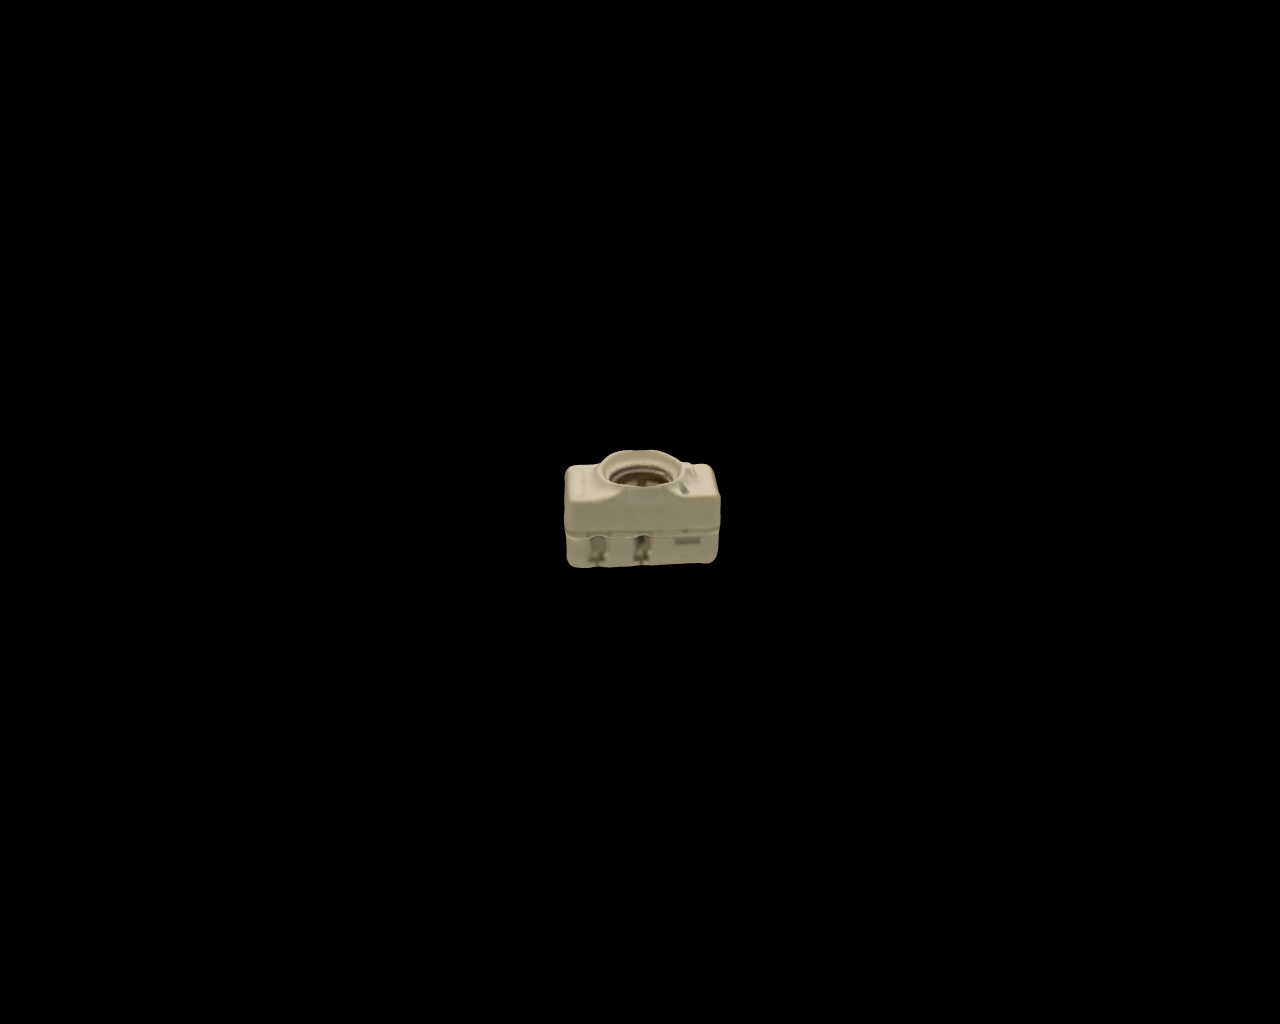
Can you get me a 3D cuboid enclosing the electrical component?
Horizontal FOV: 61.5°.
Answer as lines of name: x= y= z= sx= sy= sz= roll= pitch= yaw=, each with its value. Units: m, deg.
electrical component: x=0.001 y=-0.003 z=0.650 sx=0.089 sy=0.055 sz=0.050 roll=-1 pitch=28 yaw=-2
